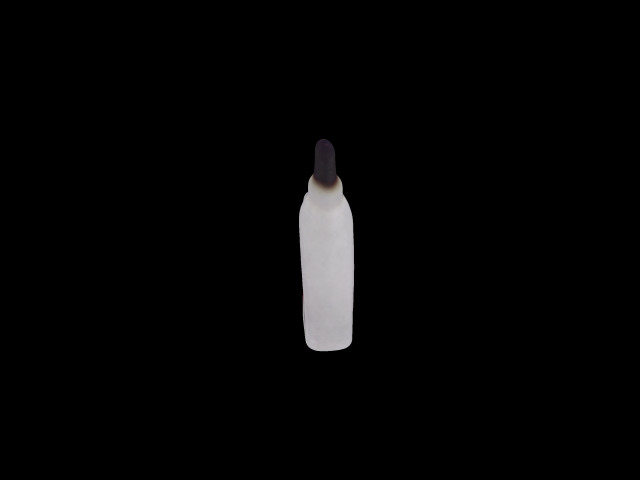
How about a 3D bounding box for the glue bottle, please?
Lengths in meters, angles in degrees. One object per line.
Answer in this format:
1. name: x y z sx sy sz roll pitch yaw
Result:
1. glue bottle: 0.004 0.001 0.400 0.037 0.173 0.078 -4 46 -4
